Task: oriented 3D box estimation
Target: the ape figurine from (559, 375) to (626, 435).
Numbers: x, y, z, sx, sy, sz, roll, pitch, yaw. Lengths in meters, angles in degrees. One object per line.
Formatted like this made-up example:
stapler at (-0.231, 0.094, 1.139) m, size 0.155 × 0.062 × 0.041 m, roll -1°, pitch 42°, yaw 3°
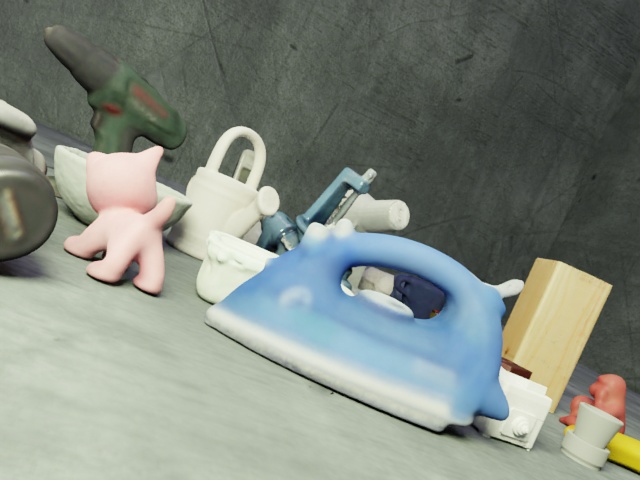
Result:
ape figurine at (0.375, 0.221, 0.763) m, size 0.076 × 0.092 × 0.078 m, roll 25°, pitch 2°, yaw 20°

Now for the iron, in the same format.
iron at (0.049, 0.055, 0.488) m, size 0.259 × 0.141 × 0.118 m, roll 24°, pitch 2°, yaw -10°

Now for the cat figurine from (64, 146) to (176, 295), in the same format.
cat figurine at (-0.167, -0.030, 0.503) m, size 0.127 × 0.118 × 0.067 m, roll 26°, pitch 2°, yaw 43°

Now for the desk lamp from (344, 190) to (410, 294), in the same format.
desk lamp at (0.083, 0.010, 1.127) m, size 0.118 × 0.213 × 0.202 m, roll 23°, pitch 2°, yaw -33°

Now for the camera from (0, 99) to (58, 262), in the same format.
camera at (-0.239, -0.049, 0.376) m, size 0.136 × 0.101 × 0.144 m, roll 26°, pitch 2°, yaw 40°

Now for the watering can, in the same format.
watering can at (-0.128, -0.064, 0.815) m, size 0.172 × 0.194 × 0.101 m, roll 25°, pitch 2°, yaw 18°

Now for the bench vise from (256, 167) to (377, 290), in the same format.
bench vise at (-0.013, -0.029, 0.890) m, size 0.207 × 0.220 × 0.122 m, roll 25°, pitch 2°, yaw 18°

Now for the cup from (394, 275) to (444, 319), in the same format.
cup at (0.170, 0.118, 1.023) m, size 0.118 × 0.095 × 0.091 m, roll 24°, pitch 2°, yaw -26°

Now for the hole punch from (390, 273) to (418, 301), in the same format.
hole punch at (0.192, 0.126, 1.152) m, size 0.109 × 0.091 × 0.101 m, roll 24°, pitch 2°, yaw -11°

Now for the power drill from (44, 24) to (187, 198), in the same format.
power drill at (-0.306, -0.153, 0.803) m, size 0.075 × 0.208 × 0.231 m, roll 26°, pitch 2°, yaw 43°

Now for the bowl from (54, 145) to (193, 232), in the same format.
bowl at (-0.243, -0.047, 0.684) m, size 0.167 × 0.075 × 0.167 m, roll 24°, pitch 2°, yaw 0°

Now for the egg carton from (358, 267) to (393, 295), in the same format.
egg carton at (0.160, 0.117, 1.334) m, size 0.107 × 0.069 × 0.151 m, roll 26°, pitch 2°, yaw 42°

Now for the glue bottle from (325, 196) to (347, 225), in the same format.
glue bottle at (0.009, 0.004, 0.983) m, size 0.078 × 0.173 × 0.037 m, roll 24°, pitch 2°, yaw -25°

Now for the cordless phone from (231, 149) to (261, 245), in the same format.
cordless phone at (-0.130, -0.071, 1.117) m, size 0.148 × 0.185 × 0.093 m, roll 23°, pitch 2°, yaw -36°
